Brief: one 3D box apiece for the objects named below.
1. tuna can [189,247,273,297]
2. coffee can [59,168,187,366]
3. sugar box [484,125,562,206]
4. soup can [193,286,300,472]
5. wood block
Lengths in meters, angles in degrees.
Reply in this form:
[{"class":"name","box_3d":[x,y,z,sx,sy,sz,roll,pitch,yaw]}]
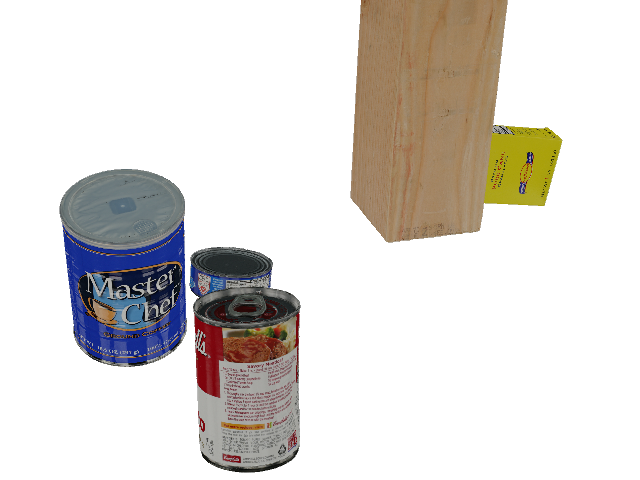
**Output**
[{"class":"tuna can","box_3d":[-0.094,0.036,1.113,0.086,0.034,0.086,5,18,-2]},{"class":"coffee can","box_3d":[-0.168,0.024,0.924,0.103,0.140,0.103,3,39,-2]},{"class":"sugar box","box_3d":[0.197,-0.093,1.294,0.176,0.093,0.048,0,26,-20]},{"class":"soup can","box_3d":[-0.046,0.088,0.687,0.068,0.102,0.068,0,17,0]},{"class":"wood block","box_3d":[0.085,-0.113,0.873,0.090,0.206,0.091,-7,30,-17]}]
